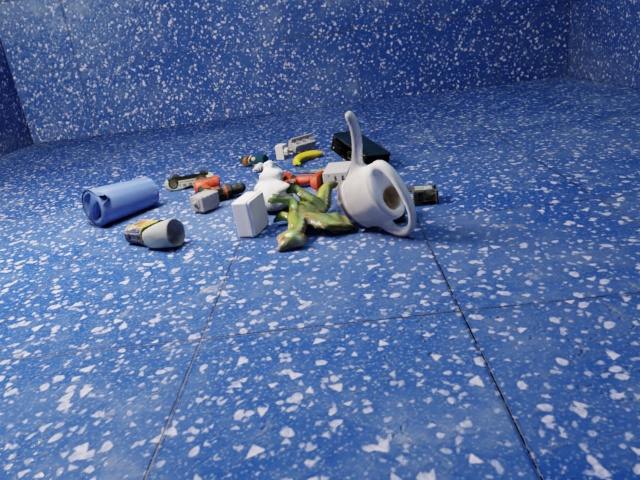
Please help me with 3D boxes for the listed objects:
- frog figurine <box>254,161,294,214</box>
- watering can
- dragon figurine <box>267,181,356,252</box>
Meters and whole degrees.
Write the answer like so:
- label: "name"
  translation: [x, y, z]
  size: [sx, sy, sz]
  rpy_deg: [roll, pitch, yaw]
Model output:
- label: "frog figurine"
  translation: [-0.152, -0.170, 1.651]
  size: [0.138, 0.157, 0.124]
  rpy_deg: [11, 30, 40]
- label: "watering can"
  translation: [0.122, -0.153, 1.345]
  size: [0.105, 0.347, 0.222]
  rpy_deg: [-34, 5, -33]
- label: "dragon figurine"
  translation: [0.005, -0.075, 1.491]
  size: [0.245, 0.119, 0.416]
  rpy_deg: [28, 40, 30]
